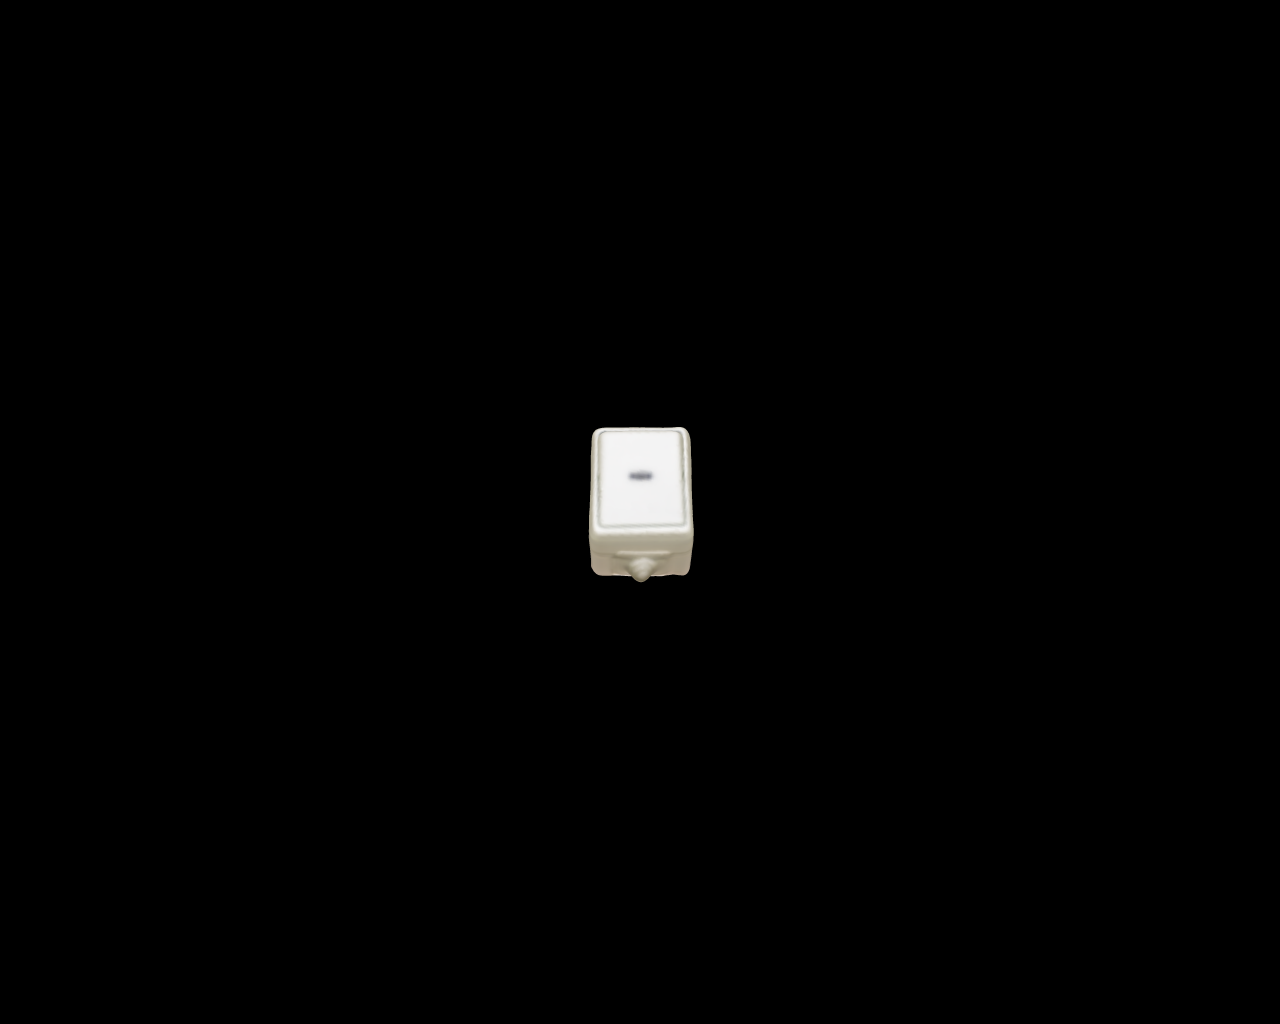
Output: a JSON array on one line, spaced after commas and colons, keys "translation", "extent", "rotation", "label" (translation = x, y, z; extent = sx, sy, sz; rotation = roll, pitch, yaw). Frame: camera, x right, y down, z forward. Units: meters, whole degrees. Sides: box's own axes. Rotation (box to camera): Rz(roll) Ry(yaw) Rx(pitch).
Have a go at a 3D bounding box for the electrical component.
[{"translation": [0.001, -0.003, 0.650], "extent": [0.062, 0.096, 0.061], "rotation": [0, -32, 0], "label": "electrical component"}]
